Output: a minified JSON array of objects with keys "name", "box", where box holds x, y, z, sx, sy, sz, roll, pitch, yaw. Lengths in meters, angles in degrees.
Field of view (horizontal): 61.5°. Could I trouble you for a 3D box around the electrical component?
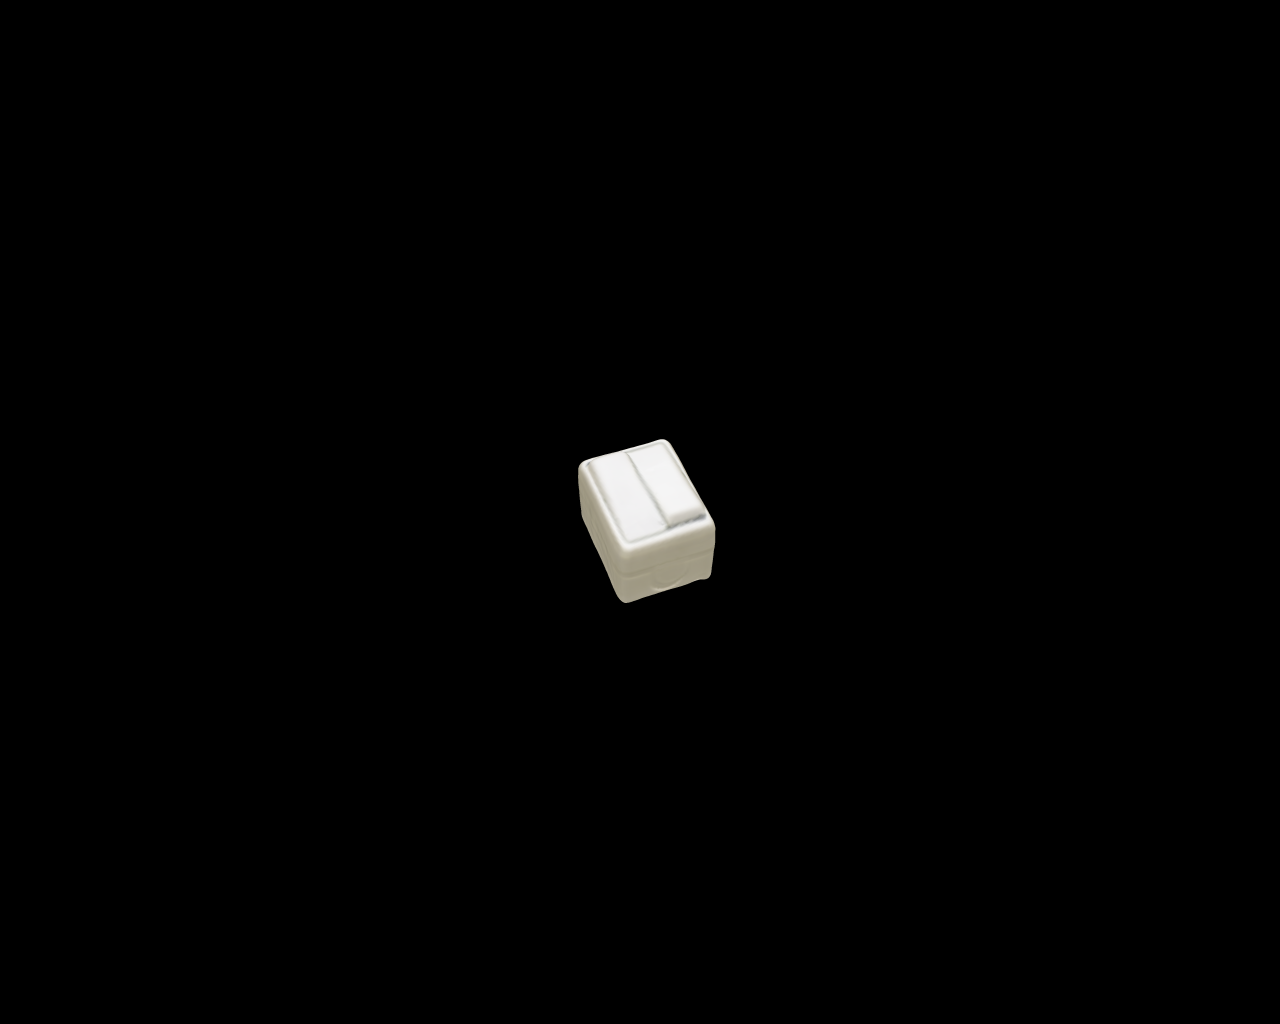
[{"name":"electrical component","box":[0.001,-0.003,0.650,0.062,0.096,0.061,-16,-39,-13]}]
